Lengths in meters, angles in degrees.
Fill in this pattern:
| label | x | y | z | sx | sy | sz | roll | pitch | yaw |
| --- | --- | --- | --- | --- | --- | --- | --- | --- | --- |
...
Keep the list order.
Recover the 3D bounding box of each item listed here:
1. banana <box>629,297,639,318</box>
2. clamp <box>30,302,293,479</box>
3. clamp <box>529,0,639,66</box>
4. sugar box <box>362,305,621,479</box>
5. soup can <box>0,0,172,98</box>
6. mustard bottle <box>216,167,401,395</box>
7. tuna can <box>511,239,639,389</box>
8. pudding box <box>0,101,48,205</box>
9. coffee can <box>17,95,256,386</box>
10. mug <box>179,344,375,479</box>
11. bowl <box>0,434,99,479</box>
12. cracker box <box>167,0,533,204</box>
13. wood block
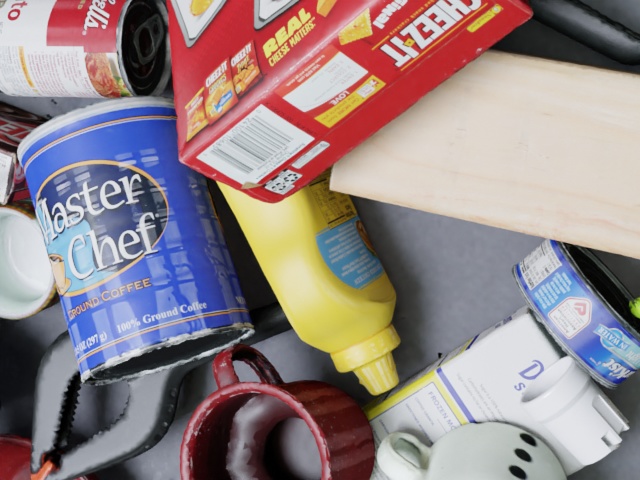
| label | x | y | z | sx | sy | sz | roll | pitch | yaw |
| --- | --- | --- | --- | --- | --- | --- | --- | --- | --- |
| banana | 0.252 | 0.073 | 0.562 | 0.198 | 0.037 | 0.069 | 39 | 80 | 0 |
| clamp | -0.124 | 0.062 | 0.681 | 0.164 | 0.036 | 0.210 | 42 | 92 | 12 |
| clamp | 0.106 | -0.144 | 0.584 | 0.172 | 0.039 | 0.120 | -8 | 93 | 26 |
| sugar box | 0.080 | 0.121 | 0.638 | 0.176 | 0.048 | 0.093 | -34 | 88 | 18 |
| soup can | -0.151 | -0.121 | 0.664 | 0.102 | 0.068 | 0.068 | 4 | 101 | 19 |
| mustard bottle | -0.004 | 0.001 | 0.618 | 0.058 | 0.096 | 0.191 | -27 | 90 | 21 |
| tuna can | 0.145 | 0.036 | 0.577 | 0.034 | 0.086 | 0.086 | -43 | 84 | 19 |
| pudding box | -0.217 | -0.063 | 0.686 | 0.113 | 0.090 | 0.039 | 19 | 106 | 16 |
| coffee can | -0.106 | 0.002 | 0.615 | 0.103 | 0.102 | 0.140 | -23 | 78 | 22 |
| mug | -0.025 | 0.113 | 0.610 | 0.093 | 0.081 | 0.117 | -35 | 74 | 20 |
| bowl | -0.197 | 0.204 | 0.746 | 0.162 | 0.055 | 0.162 | 3 | 101 | 19 |
| cracker box | 0.000 | -0.147 | 0.533 | 0.164 | 0.072 | 0.214 | -36 | 46 | 30 |
| wood block | 0.122 | -0.052 | 0.567 | 0.206 | 0.090 | 0.090 | 14 | 103 | 17 |
